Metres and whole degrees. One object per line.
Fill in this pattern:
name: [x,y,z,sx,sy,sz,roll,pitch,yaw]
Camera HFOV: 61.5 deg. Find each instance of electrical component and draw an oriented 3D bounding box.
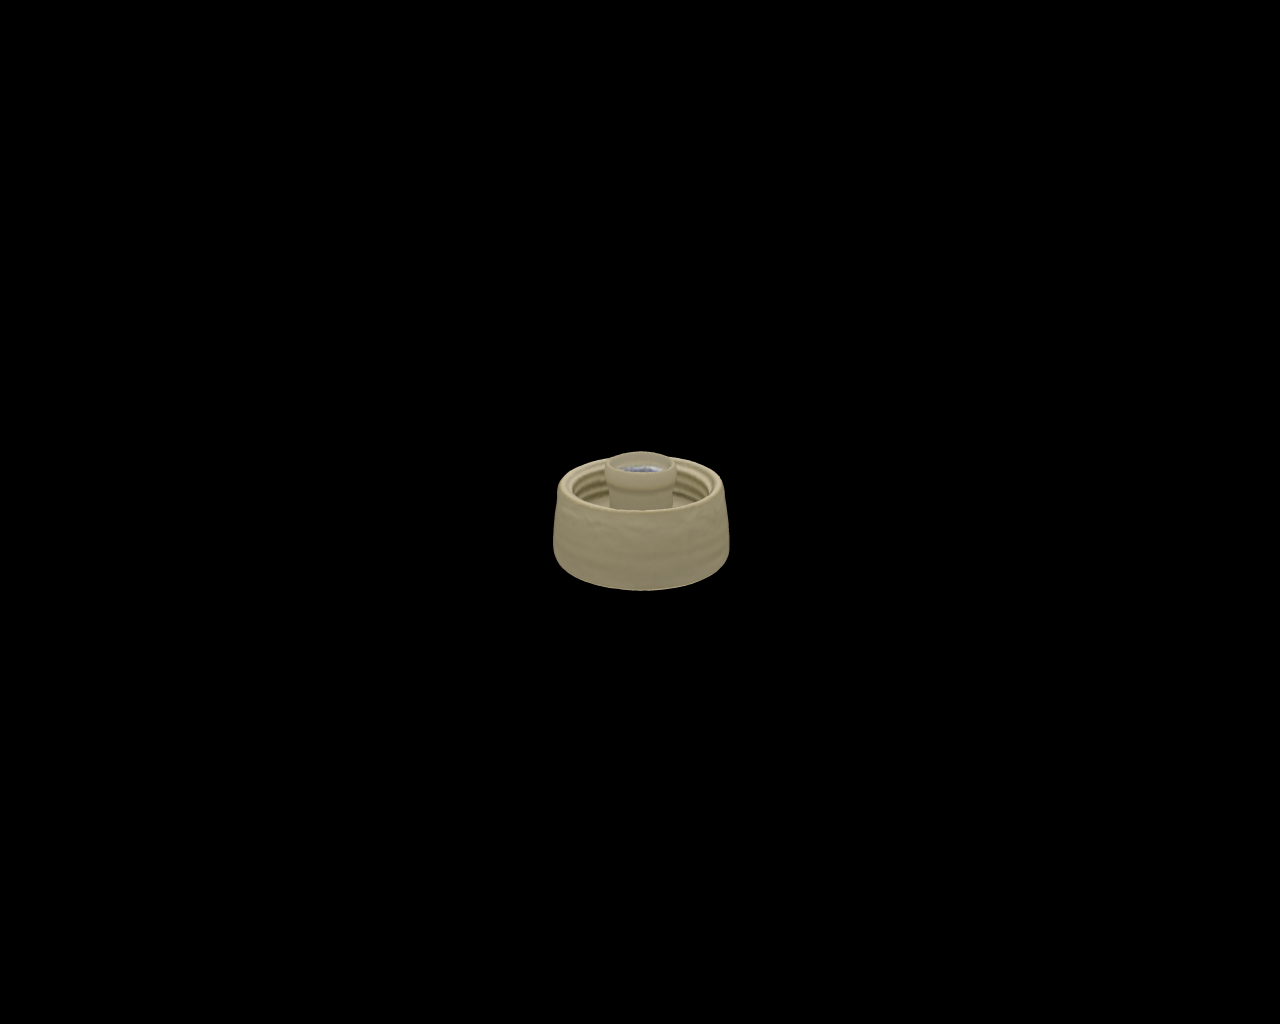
electrical component: [0.001,-0.003,0.650,0.108,0.060,0.108,0,23,0]
